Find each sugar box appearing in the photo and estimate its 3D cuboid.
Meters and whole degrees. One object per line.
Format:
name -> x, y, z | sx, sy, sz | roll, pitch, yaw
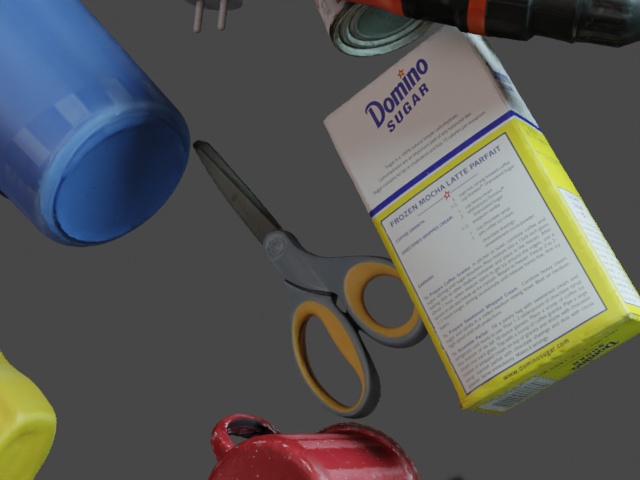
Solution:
sugar box -> 0.078, -0.013, 0.528 | 0.093, 0.048, 0.176 | -35, 61, 24

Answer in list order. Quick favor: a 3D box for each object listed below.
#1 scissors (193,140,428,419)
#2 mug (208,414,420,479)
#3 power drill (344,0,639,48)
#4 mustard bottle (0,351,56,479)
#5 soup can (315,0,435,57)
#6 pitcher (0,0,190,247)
scissors -> -0.004, 0.001, 0.597 | 0.096, 0.016, 0.202 | -34, 65, 23
mug -> -0.013, 0.131, 0.540 | 0.093, 0.081, 0.117 | -52, 59, 15
power drill -> 0.082, -0.188, 0.489 | 0.184, 0.057, 0.187 | 15, 90, 15
mustard bottle -> -0.256, 0.091, 0.723 | 0.192, 0.058, 0.096 | 43, 111, 31
soup can -> 0.021, -0.160, 0.577 | 0.069, 0.068, 0.102 | -31, 67, 26
pitcher -> -0.194, -0.100, 0.685 | 0.145, 0.149, 0.243 | -46, 62, 0
